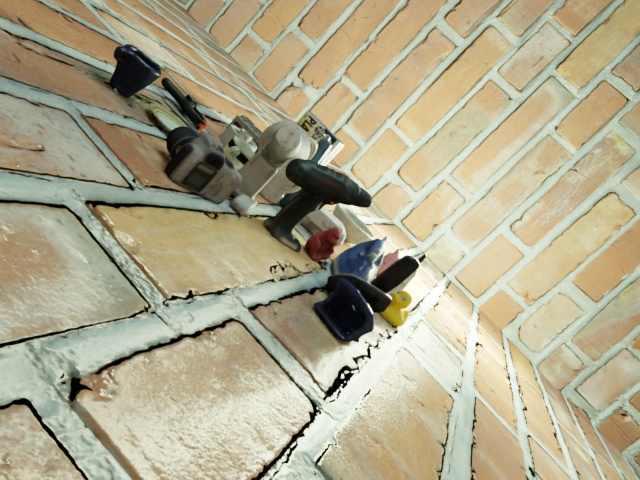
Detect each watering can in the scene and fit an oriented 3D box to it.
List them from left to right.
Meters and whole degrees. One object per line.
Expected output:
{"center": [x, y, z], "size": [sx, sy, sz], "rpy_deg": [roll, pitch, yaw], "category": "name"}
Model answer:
{"center": [-0.091, -0.201, 1.500], "size": [0.172, 0.194, 0.101], "rpy_deg": [47, 12, 12], "category": "watering can"}

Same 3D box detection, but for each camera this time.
{"center": [-0.233, -0.163, 1.124], "size": [0.144, 0.100, 0.136], "rpy_deg": [29, 19, -52], "category": "camera"}

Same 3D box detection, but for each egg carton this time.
{"center": [0.007, -0.044, 1.595], "size": [0.150, 0.069, 0.107], "rpy_deg": [42, 12, -11], "category": "egg carton"}

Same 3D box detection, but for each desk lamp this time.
{"center": [-0.115, -0.171, 1.271], "size": [0.118, 0.213, 0.203], "rpy_deg": [43, 12, -6], "category": "desk lamp"}

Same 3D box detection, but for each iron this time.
{"center": [0.115, 0.054, 1.451], "size": [0.118, 0.141, 0.258], "rpy_deg": [45, 12, 1], "category": "iron"}

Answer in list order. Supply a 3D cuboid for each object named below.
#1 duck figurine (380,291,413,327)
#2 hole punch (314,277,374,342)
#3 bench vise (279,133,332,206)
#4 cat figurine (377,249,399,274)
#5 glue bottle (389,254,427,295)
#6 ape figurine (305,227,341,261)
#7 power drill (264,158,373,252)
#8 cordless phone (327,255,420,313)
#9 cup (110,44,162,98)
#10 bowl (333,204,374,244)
{"center": [0.205, 0.171, 1.487], "size": [0.105, 0.086, 0.077], "rpy_deg": [34, 16, -40], "category": "duck figurine"}
{"center": [0.058, 0.135, 1.113], "size": [0.108, 0.091, 0.101], "rpy_deg": [50, 13, 24], "category": "hole punch"}
{"center": [-0.028, -0.187, 1.597], "size": [0.122, 0.219, 0.207], "rpy_deg": [32, 17, -46], "category": "bench vise"}
{"center": [0.205, 0.072, 1.744], "size": [0.067, 0.117, 0.128], "rpy_deg": [43, 12, -9], "category": "cat figurine"}
{"center": [0.239, 0.102, 1.623], "size": [0.037, 0.173, 0.078], "rpy_deg": [51, 14, 29], "category": "glue bottle"}
{"center": [0.013, 0.005, 1.396], "size": [0.078, 0.092, 0.076], "rpy_deg": [37, 14, -32], "category": "ape figurine"}
{"center": [-0.015, -0.077, 1.301], "size": [0.231, 0.208, 0.075], "rpy_deg": [35, 15, -39], "category": "power drill"}
{"center": [0.121, 0.084, 1.265], "size": [0.148, 0.185, 0.094], "rpy_deg": [33, 16, -43], "category": "cordless phone"}
{"center": [-0.405, -0.353, 1.207], "size": [0.091, 0.095, 0.118], "rpy_deg": [48, 13, 18], "category": "cup"}
{"center": [0.093, -0.040, 1.852], "size": [0.168, 0.074, 0.167], "rpy_deg": [42, 12, -11], "category": "bowl"}
